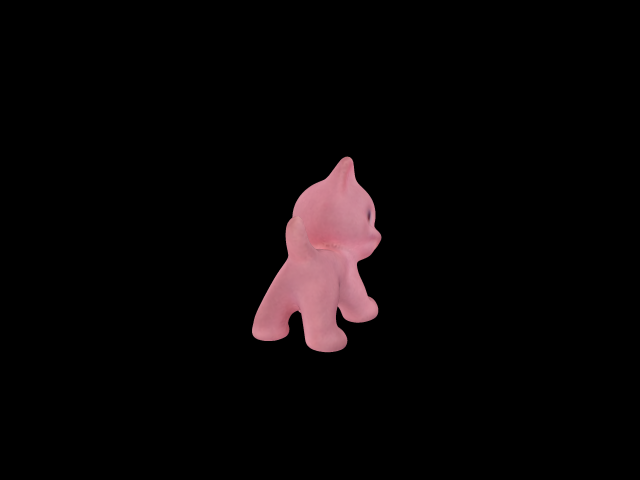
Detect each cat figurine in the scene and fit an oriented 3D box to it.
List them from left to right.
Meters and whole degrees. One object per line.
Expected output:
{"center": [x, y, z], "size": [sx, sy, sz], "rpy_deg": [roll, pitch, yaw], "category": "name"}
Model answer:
{"center": [0.004, 0.001, 0.400], "size": [0.067, 0.118, 0.128], "rpy_deg": [4, 11, 21], "category": "cat figurine"}
